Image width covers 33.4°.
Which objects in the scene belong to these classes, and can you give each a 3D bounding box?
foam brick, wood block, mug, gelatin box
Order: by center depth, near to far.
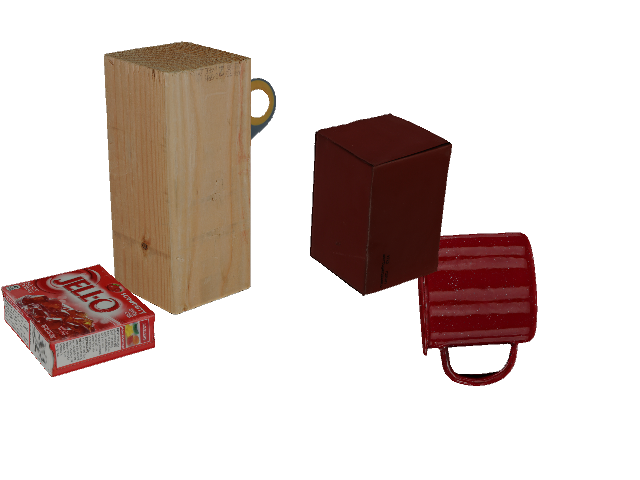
[{"bbox_3d":[0.030,-0.020,0.563,0.052,0.078,0.051,-16,35,-31],"label":"foam brick"},{"bbox_3d":[-0.162,0.050,0.710,0.073,0.030,0.089,-14,29,-32],"label":"gelatin box"},{"bbox_3d":[0.114,0.048,0.783,0.081,0.117,0.093,-3,-16,4],"label":"mug"},{"bbox_3d":[-0.120,-0.056,0.909,0.091,0.206,0.090,22,29,40],"label":"wood block"}]

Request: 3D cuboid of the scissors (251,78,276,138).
[{"bbox_3d":[-0.080,-0.094,1.172,0.096,0.202,0.016,-14,-4,-17],"label":"scissors"}]
